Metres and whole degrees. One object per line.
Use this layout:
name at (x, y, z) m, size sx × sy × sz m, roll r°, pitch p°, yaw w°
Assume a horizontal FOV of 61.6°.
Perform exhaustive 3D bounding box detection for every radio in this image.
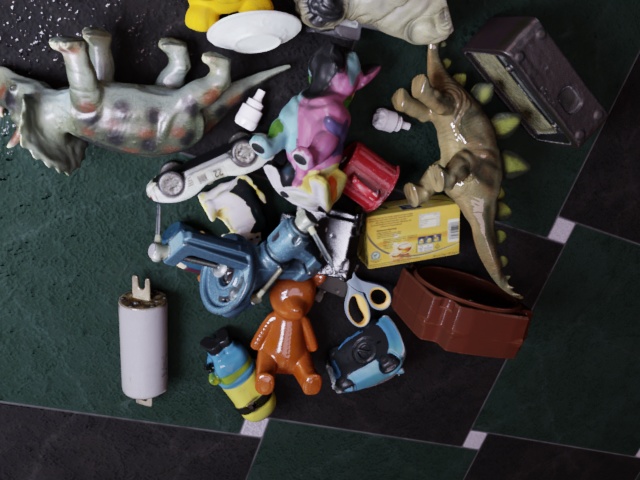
radio at (0.342, -0.246, 0.853) m, size 0.229 × 0.131 × 0.073 m, roll 38°, pitch 96°, yaw -24°

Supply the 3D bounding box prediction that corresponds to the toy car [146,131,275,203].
toy car at (-0.165, -0.109, 0.810) m, size 0.202 × 0.074 × 0.056 m, roll -25°, pitch 116°, yaw -4°

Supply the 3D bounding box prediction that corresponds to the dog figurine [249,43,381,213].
dog figurine at (0.011, -0.173, 0.790) m, size 0.219 × 0.109 × 0.191 m, roll -57°, pitch 147°, yaw -22°

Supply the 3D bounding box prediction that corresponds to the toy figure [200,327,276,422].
toy figure at (-0.143, 0.242, 0.943) m, size 0.082 × 0.089 × 0.180 m, roll -23°, pitch 117°, yaw 5°

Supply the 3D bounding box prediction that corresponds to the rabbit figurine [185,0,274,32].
rabbit figurine at (-0.116, -0.346, 0.679) m, size 0.122 × 0.173 × 0.162 m, roll -3°, pitch 115°, yaw -9°

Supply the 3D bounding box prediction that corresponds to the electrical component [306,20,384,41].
electrical component at (0.044, -0.333, 0.791) m, size 0.119 × 0.048 × 0.074 m, roll 1°, pitch 110°, yaw -15°

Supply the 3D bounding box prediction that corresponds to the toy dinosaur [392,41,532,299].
toy dinosaur at (0.237, -0.117, 0.853) m, size 0.198 × 0.105 × 0.470 m, roll -14°, pitch 99°, yaw -22°

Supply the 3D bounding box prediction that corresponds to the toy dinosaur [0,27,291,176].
toy dinosaur at (-0.245, -0.180, 0.747) m, size 0.405 × 0.131 × 0.192 m, roll 3°, pitch 122°, yaw -20°

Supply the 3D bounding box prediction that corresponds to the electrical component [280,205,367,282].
electrical component at (-0.002, -0.003, 0.869) m, size 0.134 × 0.058 × 0.114 m, roll 13°, pitch 97°, yaw 19°

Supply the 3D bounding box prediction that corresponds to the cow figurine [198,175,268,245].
cow figurine at (-0.116, -0.019, 0.865) m, size 0.098 × 0.068 × 0.167 m, roll -31°, pitch 116°, yaw -7°

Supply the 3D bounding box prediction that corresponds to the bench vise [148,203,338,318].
bench vise at (-0.117, 0.026, 0.757) m, size 0.223 × 0.129 × 0.240 m, roll -35°, pitch 144°, yaw 32°

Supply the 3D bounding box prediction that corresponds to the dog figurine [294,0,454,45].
dog figurine at (0.077, -0.315, 0.743) m, size 0.191 × 0.121 × 0.172 m, roll -15°, pitch 133°, yaw 20°

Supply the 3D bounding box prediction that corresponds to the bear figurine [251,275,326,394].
bear figurine at (-0.048, 0.147, 0.912) m, size 0.120 × 0.132 × 0.195 m, roll 6°, pitch 115°, yaw -15°

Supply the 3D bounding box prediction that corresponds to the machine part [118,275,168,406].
machine part at (-0.289, 0.171, 0.886) m, size 0.079 × 0.079 × 0.243 m, roll 0°, pitch 109°, yaw -14°

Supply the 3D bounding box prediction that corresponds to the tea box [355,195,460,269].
tea box at (0.151, -0.016, 0.928) m, size 0.170 × 0.068 × 0.098 m, roll -7°, pitch 111°, yaw -11°

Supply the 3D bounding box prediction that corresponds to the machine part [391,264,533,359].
machine part at (0.242, 0.116, 0.929) m, size 0.201 × 0.201 × 0.087 m, roll 9°, pitch 106°, yaw -17°

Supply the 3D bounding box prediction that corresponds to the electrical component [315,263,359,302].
electrical component at (0.028, 0.074, 0.958) m, size 0.063 × 0.021 × 0.094 m, roll 23°, pitch 102°, yaw -21°

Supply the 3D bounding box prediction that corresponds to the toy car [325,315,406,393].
toy car at (0.097, 0.224, 0.992) m, size 0.161 × 0.109 × 0.102 m, roll -38°, pitch 133°, yaw 12°

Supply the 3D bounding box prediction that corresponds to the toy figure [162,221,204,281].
toy figure at (-0.186, 0.034, 0.871) m, size 0.064 × 0.058 × 0.154 m, roll -38°, pitch 120°, yaw 9°
